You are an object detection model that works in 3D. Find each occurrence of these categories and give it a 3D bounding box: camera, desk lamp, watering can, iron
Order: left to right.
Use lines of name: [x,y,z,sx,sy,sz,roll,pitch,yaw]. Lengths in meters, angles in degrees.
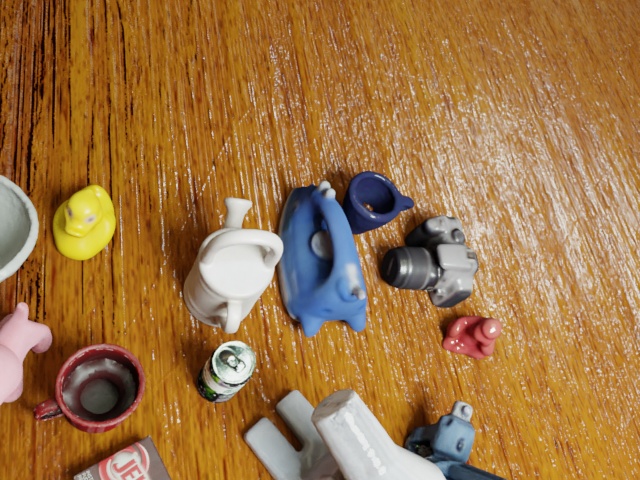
watering can: [-0.112,0.027,0.738,0.101,0.193,0.172,-15,70,-29]
iron: [0.008,0.003,0.837,0.119,0.141,0.258,-3,65,-25]
desk lamp: [0.029,0.262,0.662,0.203,0.213,0.118,48,55,6]
camera: [0.174,0.028,0.922,0.137,0.100,0.143,4,62,-22]

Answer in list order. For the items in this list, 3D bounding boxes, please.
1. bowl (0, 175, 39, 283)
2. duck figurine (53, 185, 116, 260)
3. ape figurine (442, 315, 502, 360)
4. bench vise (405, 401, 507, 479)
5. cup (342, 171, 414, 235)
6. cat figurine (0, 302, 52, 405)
bowl: [-0.429,-0.002,0.685,0.168,0.074,0.167,11,60,-19]
duck figurine: [-0.307,-0.035,0.751,0.078,0.086,0.104,18,58,-14]
ape figurine: [0.247,0.147,0.896,0.076,0.092,0.078,-32,79,-34]
bench vise: [0.163,0.293,0.701,0.122,0.219,0.207,10,60,-19]
cup: [0.084,-0.049,0.928,0.118,0.094,0.091,5,62,-22]
cat figurine: [-0.349,0.128,0.624,0.067,0.117,0.128,22,57,-11]
